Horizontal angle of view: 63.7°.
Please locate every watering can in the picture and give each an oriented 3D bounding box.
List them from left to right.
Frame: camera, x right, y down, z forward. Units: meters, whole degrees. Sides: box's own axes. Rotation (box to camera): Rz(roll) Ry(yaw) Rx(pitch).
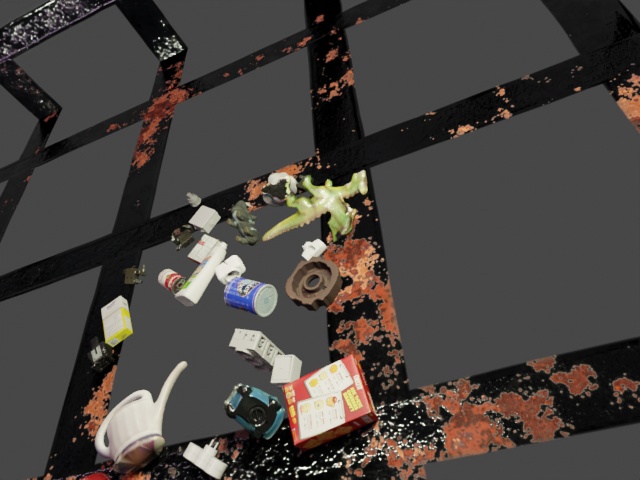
[{"bbox_3d":[-0.516,0.531,1.524,0.348,0.102,0.228,-38,46,-3],"label":"watering can"}]

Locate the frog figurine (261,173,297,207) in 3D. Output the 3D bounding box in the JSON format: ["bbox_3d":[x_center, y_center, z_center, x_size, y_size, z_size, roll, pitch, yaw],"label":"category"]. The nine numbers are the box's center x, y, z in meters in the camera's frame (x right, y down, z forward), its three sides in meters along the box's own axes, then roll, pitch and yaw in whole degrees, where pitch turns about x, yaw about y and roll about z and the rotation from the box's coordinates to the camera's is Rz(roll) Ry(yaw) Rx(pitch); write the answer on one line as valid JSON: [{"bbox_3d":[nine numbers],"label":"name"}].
[{"bbox_3d":[-0.152,-0.191,1.936,0.137,0.122,0.160,-45,9,3],"label":"frog figurine"}]

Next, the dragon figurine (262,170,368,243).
[{"bbox_3d":[0.005,-0.088,1.752,0.411,0.120,0.246,-49,54,-1],"label":"dragon figurine"}]
